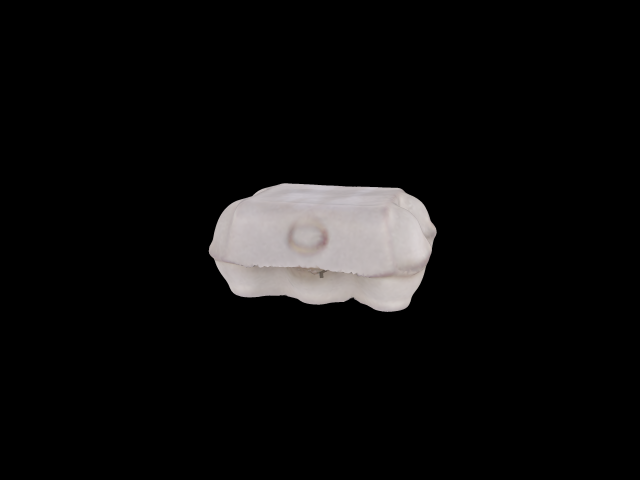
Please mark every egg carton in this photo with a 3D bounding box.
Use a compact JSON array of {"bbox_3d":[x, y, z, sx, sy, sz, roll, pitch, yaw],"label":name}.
[{"bbox_3d":[0.004,0.001,0.400,0.150,0.069,0.107,4,15,14],"label":"egg carton"}]
